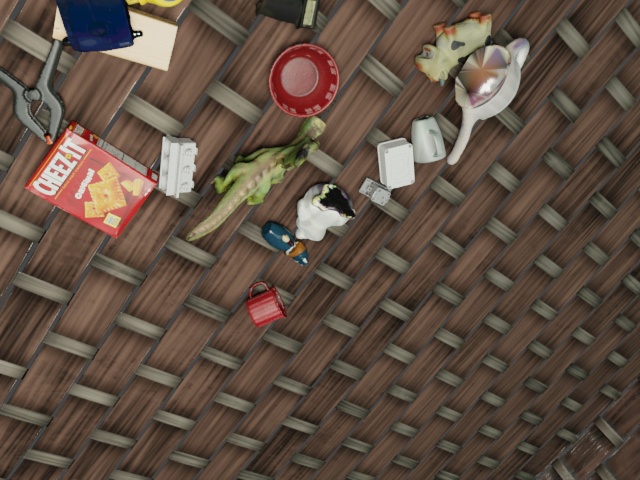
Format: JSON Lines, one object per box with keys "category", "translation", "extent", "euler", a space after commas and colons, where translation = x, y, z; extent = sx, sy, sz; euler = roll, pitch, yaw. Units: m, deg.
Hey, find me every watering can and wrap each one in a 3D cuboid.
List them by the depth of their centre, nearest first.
{"category": "watering can", "translation": [0.389, -0.335, 1.247], "extent": [0.225, 0.105, 0.343], "euler": [-1, 126, -58]}

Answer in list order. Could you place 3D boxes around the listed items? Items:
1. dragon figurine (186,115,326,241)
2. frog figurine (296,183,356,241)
{"category": "dragon figurine", "translation": [-0.106, -0.153, 1.098], "extent": [0.240, 0.419, 0.121], "euler": [-26, 113, 43]}
{"category": "frog figurine", "translation": [0.004, -0.066, 1.305], "extent": [0.137, 0.125, 0.156], "euler": [2, 152, -28]}
